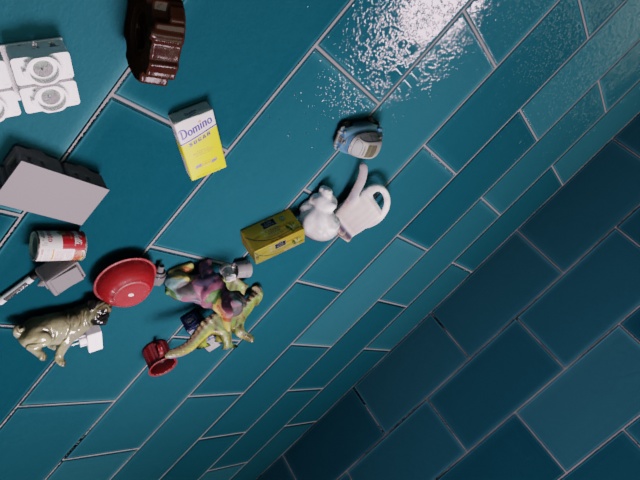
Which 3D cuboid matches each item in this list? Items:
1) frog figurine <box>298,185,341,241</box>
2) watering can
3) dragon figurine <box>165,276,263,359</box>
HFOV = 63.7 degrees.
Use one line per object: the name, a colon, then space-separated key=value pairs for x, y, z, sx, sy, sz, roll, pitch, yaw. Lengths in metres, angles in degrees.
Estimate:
frog figurine: x=0.005 y=-0.079 z=1.570 sx=0.124 sy=0.139 sz=0.156 roll=-31 pitch=152 yaw=-43
watering can: x=0.117 y=-0.112 z=1.666 sx=0.224 sy=0.106 sz=0.342 roll=-39 pitch=149 yaw=3
dragon figurine: x=-0.311 y=0.224 z=1.627 sx=0.411 sy=0.122 sz=0.242 roll=-1 pitch=96 yaw=-58
